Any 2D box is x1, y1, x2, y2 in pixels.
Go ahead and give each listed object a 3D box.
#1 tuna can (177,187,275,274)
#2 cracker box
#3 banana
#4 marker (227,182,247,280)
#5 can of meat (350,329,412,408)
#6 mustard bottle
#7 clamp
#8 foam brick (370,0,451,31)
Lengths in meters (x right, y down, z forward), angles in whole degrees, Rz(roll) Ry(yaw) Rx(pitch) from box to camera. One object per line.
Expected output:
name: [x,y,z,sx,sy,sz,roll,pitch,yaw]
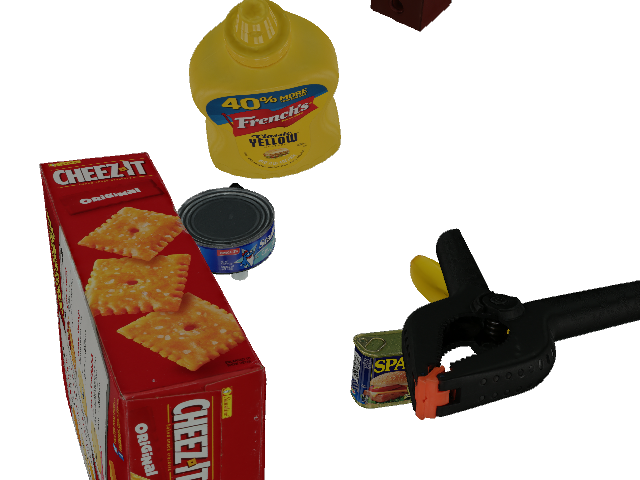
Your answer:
tuna can: [-0.082,-0.009,0.930,0.086,0.034,0.086,-1,38,1]
cracker box: [-0.092,0.073,0.564,0.072,0.164,0.214,-9,34,-19]
banana: [0.148,0.059,1.017,0.198,0.037,0.069,25,17,38]
marker: [-0.092,-0.010,1.174,0.020,0.121,0.020,0,34,0]
can of meat: [0.091,0.169,1.403,0.102,0.084,0.057,-4,25,-20]
mustard bottle: [-0.036,-0.102,0.702,0.096,0.058,0.191,-7,-19,-1]
clamp: [0.106,0.049,0.685,0.165,0.036,0.209,18,31,34]
foam brick: [0.077,-0.223,0.878,0.053,0.078,0.051,29,57,22]
